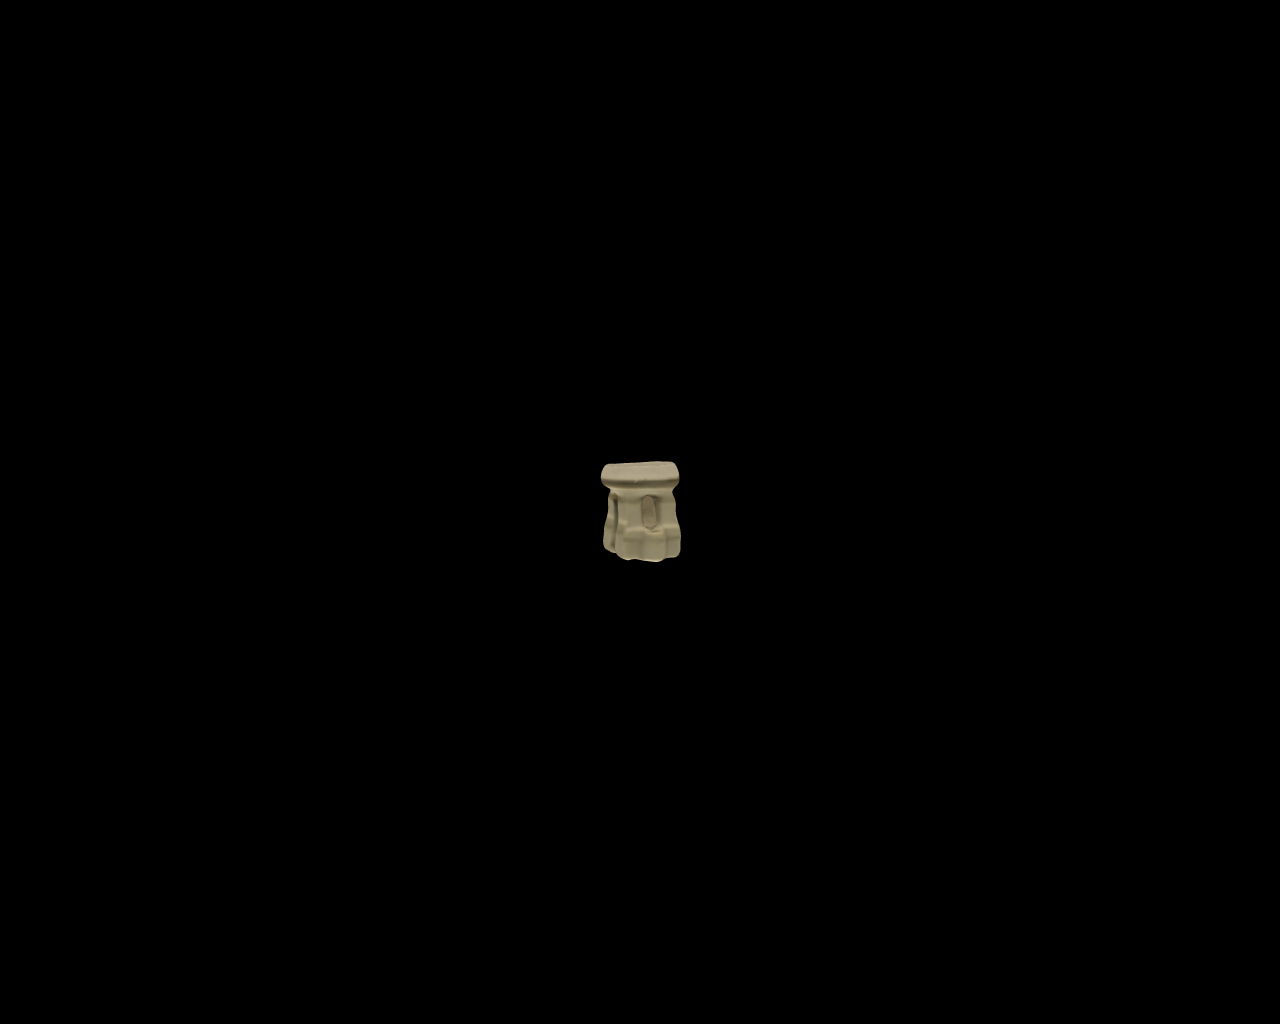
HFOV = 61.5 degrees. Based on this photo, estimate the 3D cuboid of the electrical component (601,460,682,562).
[{"bbox_3d":[0.001,-0.003,0.650,0.048,0.055,0.066,-3,8,-19],"label":"electrical component"}]
